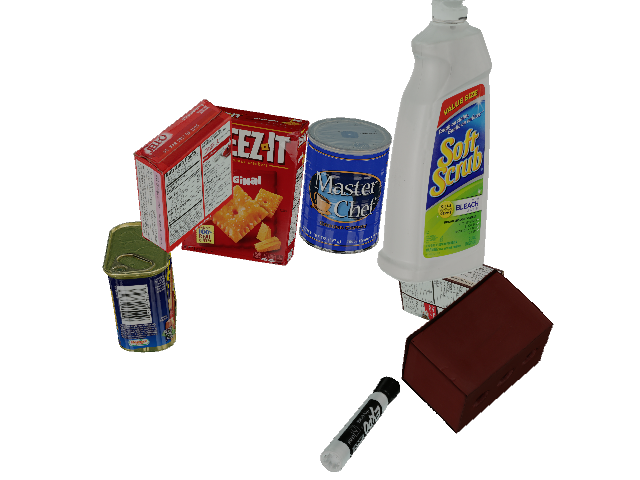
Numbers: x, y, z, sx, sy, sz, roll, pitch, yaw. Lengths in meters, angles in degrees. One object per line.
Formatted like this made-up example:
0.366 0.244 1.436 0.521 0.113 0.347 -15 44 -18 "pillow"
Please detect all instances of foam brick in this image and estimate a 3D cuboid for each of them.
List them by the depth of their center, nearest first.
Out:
0.095 0.068 0.652 0.078 0.051 0.053 -36 -28 -22 "foam brick"

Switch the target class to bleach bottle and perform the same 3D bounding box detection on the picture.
0.106 -0.092 0.968 0.102 0.251 0.068 -12 23 -27 "bleach bottle"

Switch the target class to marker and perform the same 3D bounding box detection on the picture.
0.034 0.141 0.840 0.020 0.020 0.120 0 22 28 "marker"

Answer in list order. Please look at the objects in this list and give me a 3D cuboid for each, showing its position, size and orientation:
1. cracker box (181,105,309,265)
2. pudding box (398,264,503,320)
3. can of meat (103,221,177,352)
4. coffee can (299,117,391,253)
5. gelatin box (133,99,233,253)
-0.113 -0.080 1.578 0.164 0.214 0.072 10 20 7 "cracker box"
0.138 0.054 1.130 0.114 0.039 0.090 18 -35 24 "pudding box"
-0.161 0.042 0.970 0.057 0.084 0.102 -5 27 -4 "can of meat"
0.029 -0.069 1.324 0.103 0.140 0.103 4 28 -2 "coffee can"
-0.096 -0.046 0.760 0.030 0.089 0.073 31 55 22 "gelatin box"
